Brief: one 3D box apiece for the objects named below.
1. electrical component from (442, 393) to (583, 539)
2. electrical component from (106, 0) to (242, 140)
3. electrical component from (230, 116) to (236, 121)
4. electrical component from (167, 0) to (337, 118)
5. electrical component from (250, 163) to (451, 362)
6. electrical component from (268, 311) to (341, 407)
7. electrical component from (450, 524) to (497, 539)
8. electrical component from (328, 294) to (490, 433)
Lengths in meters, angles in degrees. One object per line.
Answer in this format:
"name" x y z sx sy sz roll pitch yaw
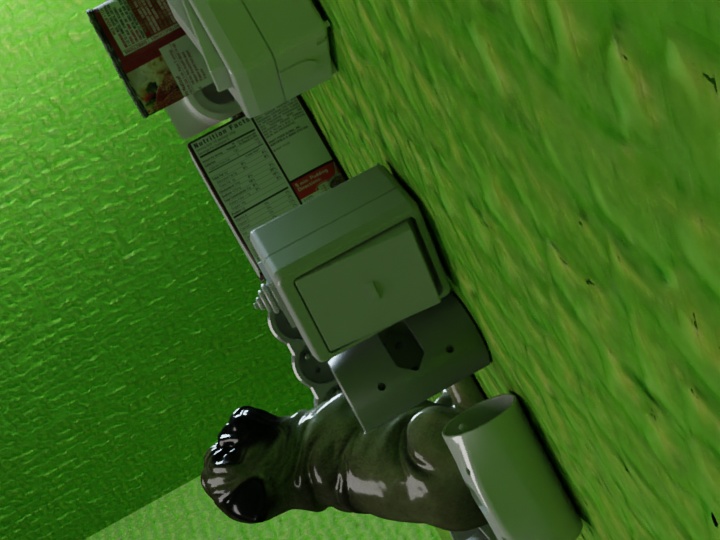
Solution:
"electrical component" 0.077 0.107 0.575 0.077 0.043 0.079 62 176 -6
"electrical component" -0.127 -0.182 0.794 0.150 0.089 0.062 62 175 -11
"electrical component" -0.113 -0.168 1.002 0.077 0.044 0.079 60 176 23
"electrical component" -0.062 -0.134 0.546 0.096 0.061 0.061 60 175 12
"electrical component" -0.009 0.001 0.556 0.061 0.096 0.061 55 172 53
"electrical component" -0.036 0.079 0.959 0.138 0.052 0.074 62 175 -1
"electrical component" 0.108 0.193 0.764 0.099 0.064 0.099 50 159 27
"electrical component" 0.019 0.038 0.589 0.079 0.077 0.043 58 174 37
